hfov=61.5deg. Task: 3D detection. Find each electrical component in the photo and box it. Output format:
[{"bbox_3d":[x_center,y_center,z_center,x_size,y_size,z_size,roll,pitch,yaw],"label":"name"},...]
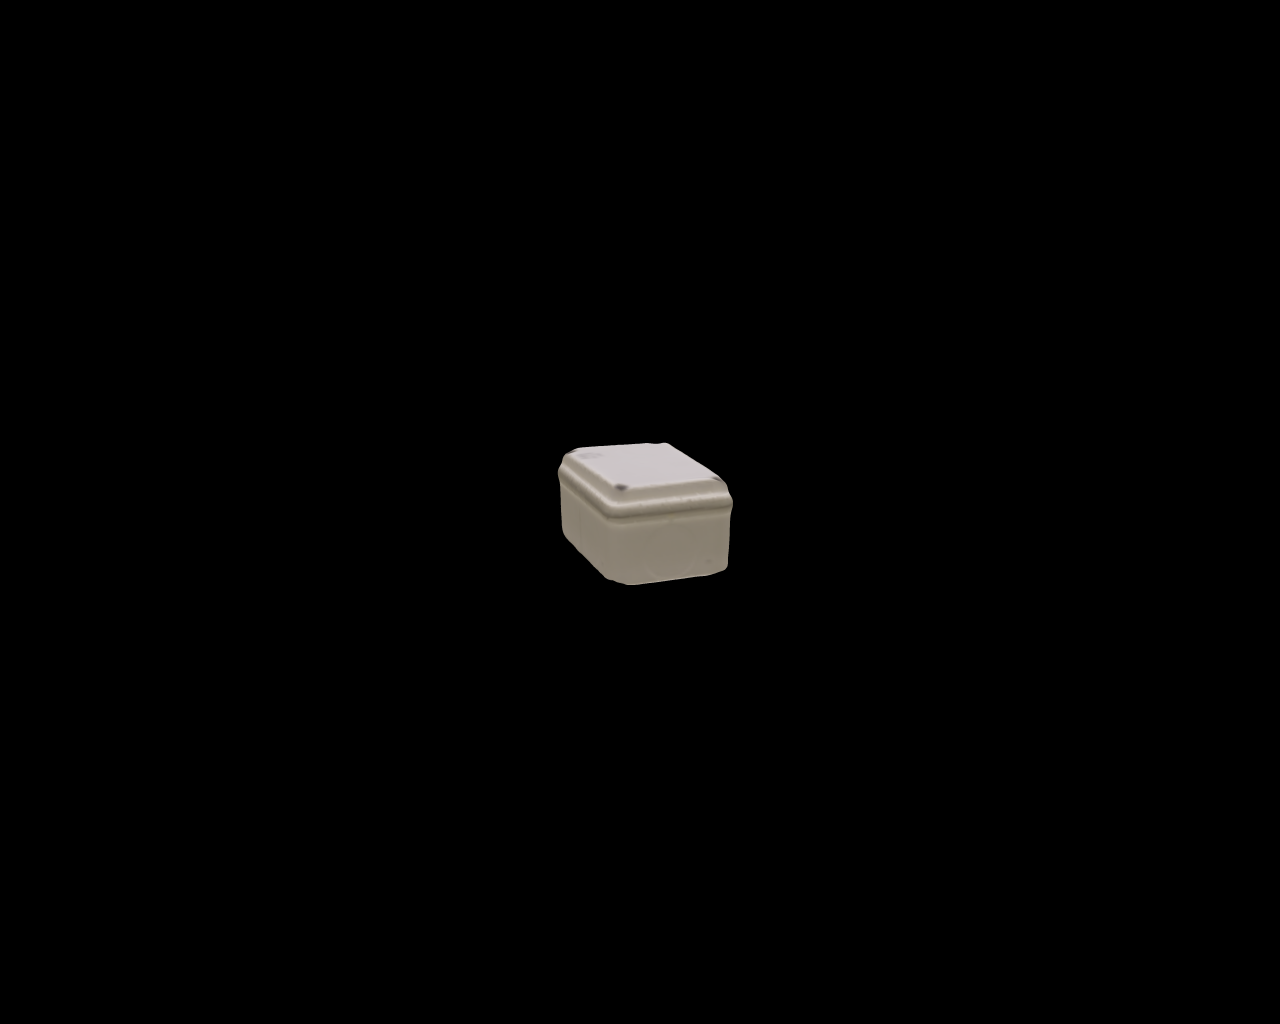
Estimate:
[{"bbox_3d":[0.001,-0.003,0.650,0.078,0.057,0.113,-6,17,-19],"label":"electrical component"}]
